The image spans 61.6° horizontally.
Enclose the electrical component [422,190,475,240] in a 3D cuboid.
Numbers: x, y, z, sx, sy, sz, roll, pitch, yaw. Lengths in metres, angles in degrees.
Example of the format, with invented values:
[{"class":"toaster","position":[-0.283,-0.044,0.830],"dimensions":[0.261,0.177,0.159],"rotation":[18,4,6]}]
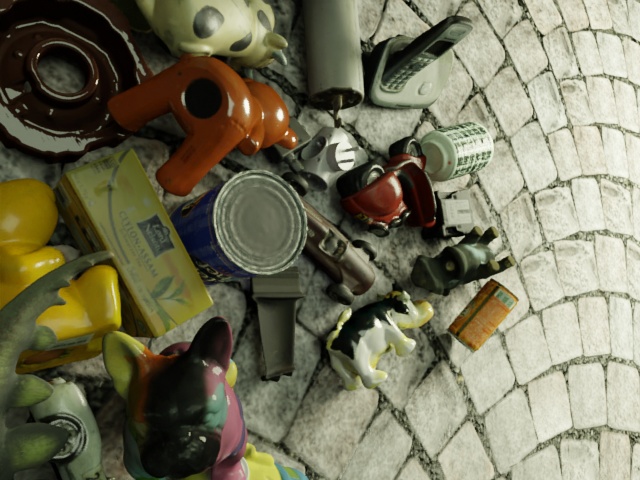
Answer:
[{"class":"electrical component","position":[0.212,-0.039,0.843],"dimensions":[0.119,0.048,0.074],"rotation":[0,83,-33]}]

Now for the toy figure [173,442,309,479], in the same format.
[{"class":"toy figure","position":[-0.072,0.274,0.572],"dimensions":[0.180,0.089,0.082],"rotation":[33,35,-37]}]

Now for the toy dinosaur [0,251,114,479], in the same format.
[{"class":"toy dinosaur","position":[-0.271,0.222,0.378],"dimensions":[0.198,0.105,0.471],"rotation":[14,93,-24]}]

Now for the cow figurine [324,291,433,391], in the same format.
[{"class":"cow figurine","position":[0.077,0.113,0.713],"dimensions":[0.167,0.068,0.098],"rotation":[-39,99,-34]}]

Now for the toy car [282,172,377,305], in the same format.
[{"class":"toy car","position":[-0.001,-0.002,0.686],"dimensions":[0.202,0.053,0.089],"rotation":[45,63,-22]}]

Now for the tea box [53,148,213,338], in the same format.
[{"class":"tea box","position":[-0.186,0.008,0.527],"dimensions":[0.068,0.098,0.169],"rotation":[-32,102,-33]}]

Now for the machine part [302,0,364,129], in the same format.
[{"class":"machine part","position":[0.017,-0.268,0.729],"dimensions":[0.079,0.079,0.243],"rotation":[0,82,-35]}]

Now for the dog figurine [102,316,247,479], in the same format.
[{"class":"dog figurine","position":[-0.118,0.124,0.454],"dimensions":[0.108,0.219,0.192],"rotation":[-4,42,-12]}]

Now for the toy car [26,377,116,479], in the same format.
[{"class":"toy car","position":[-0.211,0.220,0.486],"dimensions":[0.056,0.073,0.201],"rotation":[-23,95,-34]}]

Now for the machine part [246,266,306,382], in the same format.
[{"class":"machine part","position":[-0.052,0.098,0.642],"dimensions":[0.084,0.039,0.139],"rotation":[8,76,-39]}]

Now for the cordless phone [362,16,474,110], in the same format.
[{"class":"cordless phone","position":[0.159,-0.261,0.761],"dimensions":[0.146,0.184,0.088],"rotation":[-6,81,-35]}]

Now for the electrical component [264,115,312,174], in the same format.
[{"class":"electrical component","position":[-0.043,-0.129,0.685],"dimensions":[0.063,0.021,0.094],"rotation":[-36,85,-34]}]

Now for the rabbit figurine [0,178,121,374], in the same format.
[{"class":"rabbit figurine","position":[-0.271,0.028,0.474],"dimensions":[0.162,0.122,0.173],"rotation":[-9,73,-26]}]

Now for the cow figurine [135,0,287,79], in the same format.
[{"class":"cow figurine","position":[-0.108,-0.242,0.602],"dimensions":[0.195,0.086,0.127],"rotation":[-45,119,-57]}]

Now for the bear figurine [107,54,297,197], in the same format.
[{"class":"bear figurine","position":[-0.107,-0.126,0.576],"dimensions":[0.132,0.196,0.120],"rotation":[-36,90,9]}]

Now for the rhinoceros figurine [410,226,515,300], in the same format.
[{"class":"rhinoceros figurine","position":[0.206,0.034,0.795],"dimensions":[0.190,0.112,0.073],"rotation":[-8,70,-47]}]

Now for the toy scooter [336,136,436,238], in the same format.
[{"class":"toy scooter","position":[0.108,-0.059,0.760],"dimensions":[0.184,0.075,0.135],"rotation":[-35,103,-39]}]

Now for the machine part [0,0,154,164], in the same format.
[{"class":"machine part","position":[-0.257,-0.163,0.533],"dimensions":[0.179,0.056,0.179],"rotation":[6,80,-34]}]
